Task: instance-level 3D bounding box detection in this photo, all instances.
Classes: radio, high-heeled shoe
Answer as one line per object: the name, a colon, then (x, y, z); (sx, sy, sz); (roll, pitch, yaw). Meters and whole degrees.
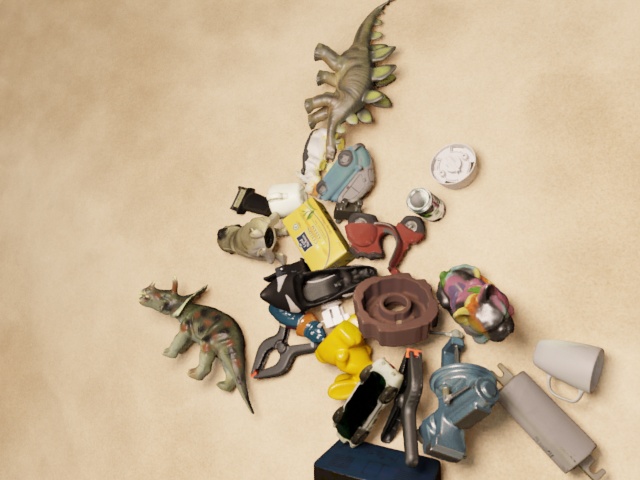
radio: (0.113, 0.459, 1.034); (0.230, 0.131, 0.073); (4, 100, 27)
high-heeled shoe: (0.005, 0.095, 1.136); (0.145, 0.248, 0.086); (-23, 79, 43)

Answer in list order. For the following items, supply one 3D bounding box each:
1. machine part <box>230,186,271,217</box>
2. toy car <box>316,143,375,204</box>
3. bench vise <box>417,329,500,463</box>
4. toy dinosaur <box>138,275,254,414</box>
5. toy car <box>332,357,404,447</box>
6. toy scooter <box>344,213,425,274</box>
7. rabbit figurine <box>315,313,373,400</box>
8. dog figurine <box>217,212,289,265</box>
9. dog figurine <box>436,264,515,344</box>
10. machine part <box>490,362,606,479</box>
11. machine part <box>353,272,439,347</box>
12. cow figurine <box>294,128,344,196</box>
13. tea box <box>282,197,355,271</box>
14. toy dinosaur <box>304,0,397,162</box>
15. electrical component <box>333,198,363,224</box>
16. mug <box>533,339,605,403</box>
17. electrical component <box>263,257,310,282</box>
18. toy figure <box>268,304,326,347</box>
machine part: (-0.168, -0.093, 1.379); (0.139, 0.039, 0.084); (16, 76, 31)
toy car: (0.071, -0.138, 1.236); (0.103, 0.109, 0.161); (41, 106, 11)
bench vise: (0.251, 0.282, 1.013); (0.129, 0.223, 0.241); (13, 43, -3)
toy dinosaur: (-0.263, 0.232, 1.301); (0.405, 0.131, 0.192); (27, 90, 23)
toy car: (0.091, 0.322, 1.059); (0.074, 0.056, 0.201); (41, 114, 30)
toy scooter: (0.136, 0.011, 1.180); (0.184, 0.075, 0.135); (4, 83, 24)
rabbit figurine: (0.077, 0.263, 1.123); (0.173, 0.122, 0.162); (40, 100, 10)
dog figurine: (-0.187, -0.005, 1.293); (0.191, 0.172, 0.121); (3, 67, 20)
dog figurine: (0.283, 0.111, 0.998); (0.108, 0.219, 0.192); (-42, 63, 7)
machine part: (0.400, 0.323, 0.963); (0.079, 0.079, 0.243); (-45, 63, 9)
machine part: (0.153, 0.139, 1.088); (0.179, 0.055, 0.179); (-6, 36, 4)
cow figurine: (-0.014, -0.191, 1.309); (0.098, 0.068, 0.167); (19, 82, 34)
tea box: (-0.003, -0.004, 1.254); (0.098, 0.068, 0.170); (-39, 64, 12)
toy dinosaur: (0.083, -0.396, 1.280); (0.199, 0.105, 0.471); (8, 72, 9)
electrical component: (0.065, -0.065, 1.238); (0.063, 0.094, 0.021); (5, 59, -8)
mug: (0.442, 0.230, 0.971); (0.107, 0.080, 0.109); (17, 89, 41)
electrical component: (-0.074, 0.088, 1.260); (0.119, 0.074, 0.048); (-23, 66, 13)
toy figure: (-0.045, 0.178, 1.201); (0.155, 0.058, 0.064); (30, 131, 23)
